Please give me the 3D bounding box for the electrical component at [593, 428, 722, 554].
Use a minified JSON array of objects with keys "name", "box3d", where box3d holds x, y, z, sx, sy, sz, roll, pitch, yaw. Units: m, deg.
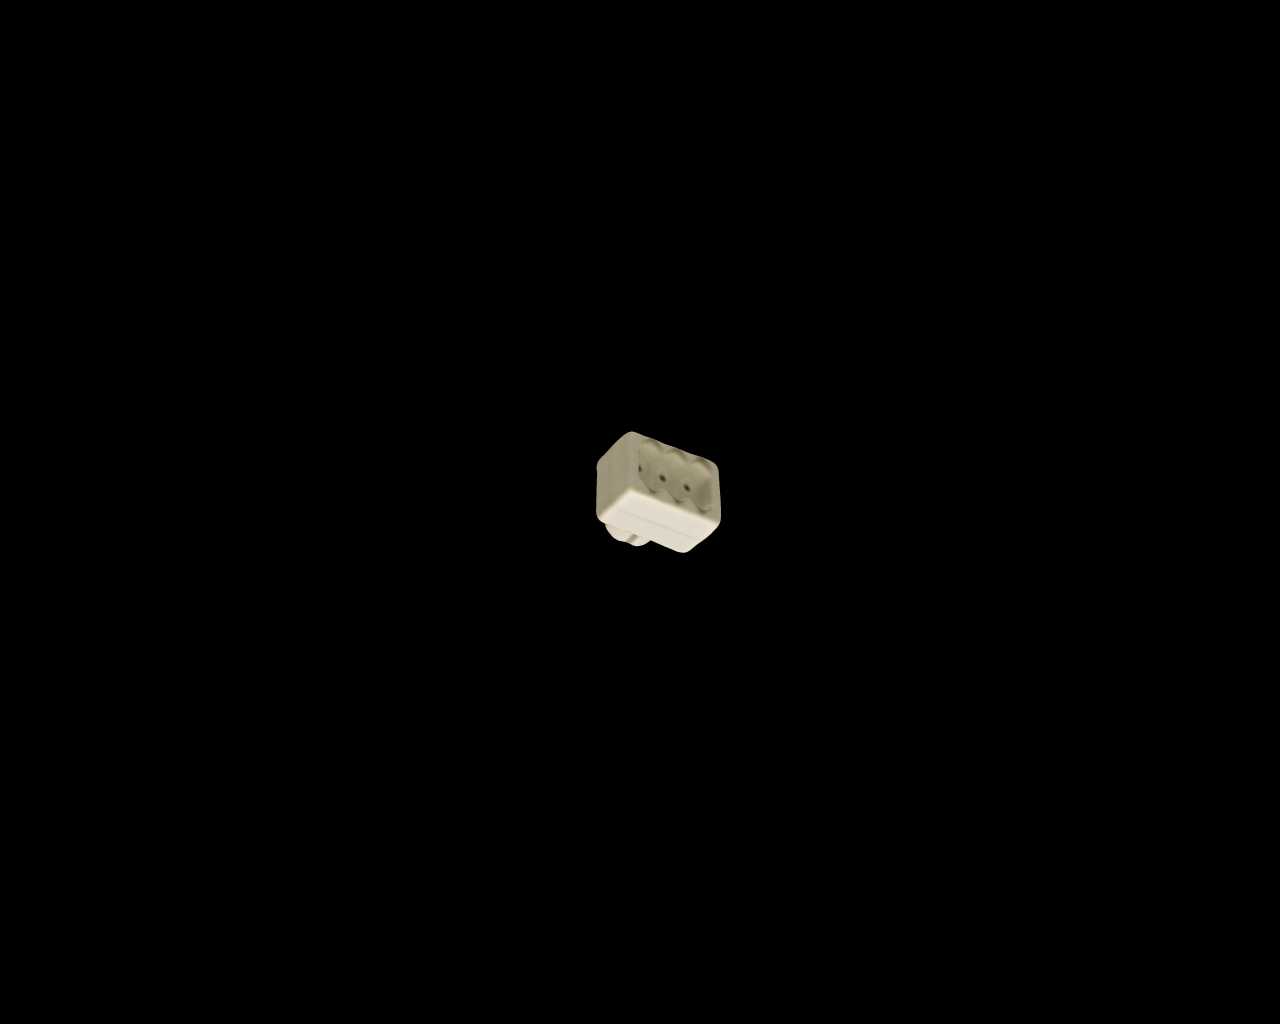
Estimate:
[{"name":"electrical component","box3d":[0.001,-0.003,0.650,0.066,0.047,0.076,21,-40,-26]}]
